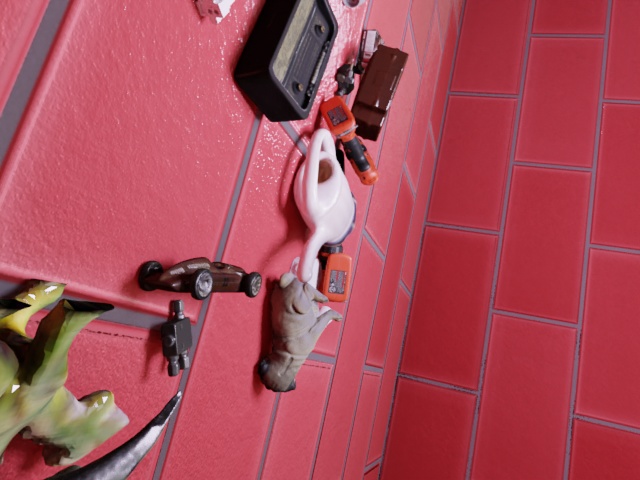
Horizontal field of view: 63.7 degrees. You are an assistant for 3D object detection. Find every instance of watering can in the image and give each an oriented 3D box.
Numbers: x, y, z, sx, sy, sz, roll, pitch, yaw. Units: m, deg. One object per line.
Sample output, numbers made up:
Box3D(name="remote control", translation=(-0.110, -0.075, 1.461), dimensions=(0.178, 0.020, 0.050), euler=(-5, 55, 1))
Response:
Box3D(name="watering can", translation=(0.003, -0.052, 1.034), dimensions=(0.220, 0.104, 0.354), euler=(59, 33, -60))

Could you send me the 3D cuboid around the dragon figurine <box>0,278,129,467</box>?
Box3D(name="dragon figurine", translation=(-0.275, 0.143, 0.364), dimensions=(0.408, 0.122, 0.243), euler=(20, 87, -70))
